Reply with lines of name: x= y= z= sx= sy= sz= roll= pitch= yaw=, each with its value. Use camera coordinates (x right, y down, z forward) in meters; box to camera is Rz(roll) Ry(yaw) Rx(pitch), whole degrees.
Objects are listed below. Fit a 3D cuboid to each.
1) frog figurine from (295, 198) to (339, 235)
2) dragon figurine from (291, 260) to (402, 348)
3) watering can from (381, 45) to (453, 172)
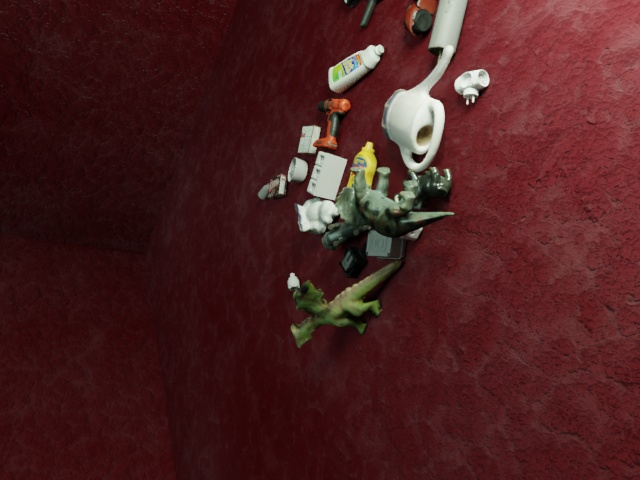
frog figurine: x=0.005 y=-0.091 z=1.807 sx=0.159 sy=0.120 sz=0.141 roll=-17 pitch=49 yaw=15
dragon figurine: x=0.042 y=0.176 z=1.504 sx=0.402 sy=0.242 sz=0.125 roll=-60 pitch=31 yaw=30
watering can: x=0.272 y=-0.365 z=1.421 sx=0.228 sy=0.104 sz=0.342 roll=42 pitch=130 yaw=54
